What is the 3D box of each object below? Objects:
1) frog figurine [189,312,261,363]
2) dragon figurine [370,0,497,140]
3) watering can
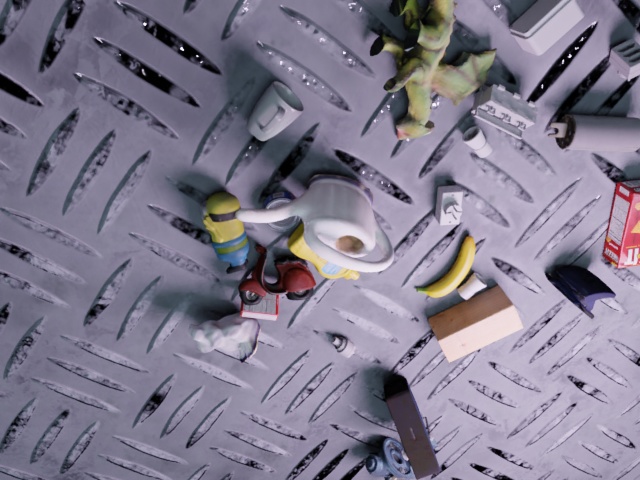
[{"bbox_3d":[-0.227,0.216,1.217,0.159,0.136,0.124,26,77,-15],"label":"frog figurine"},{"bbox_3d":[0.245,-0.377,1.011,0.242,0.125,0.404,14,118,-34],"label":"dragon figurine"},{"bbox_3d":[0.003,-0.053,1.057,0.346,0.230,0.102,22,131,-18],"label":"watering can"}]
